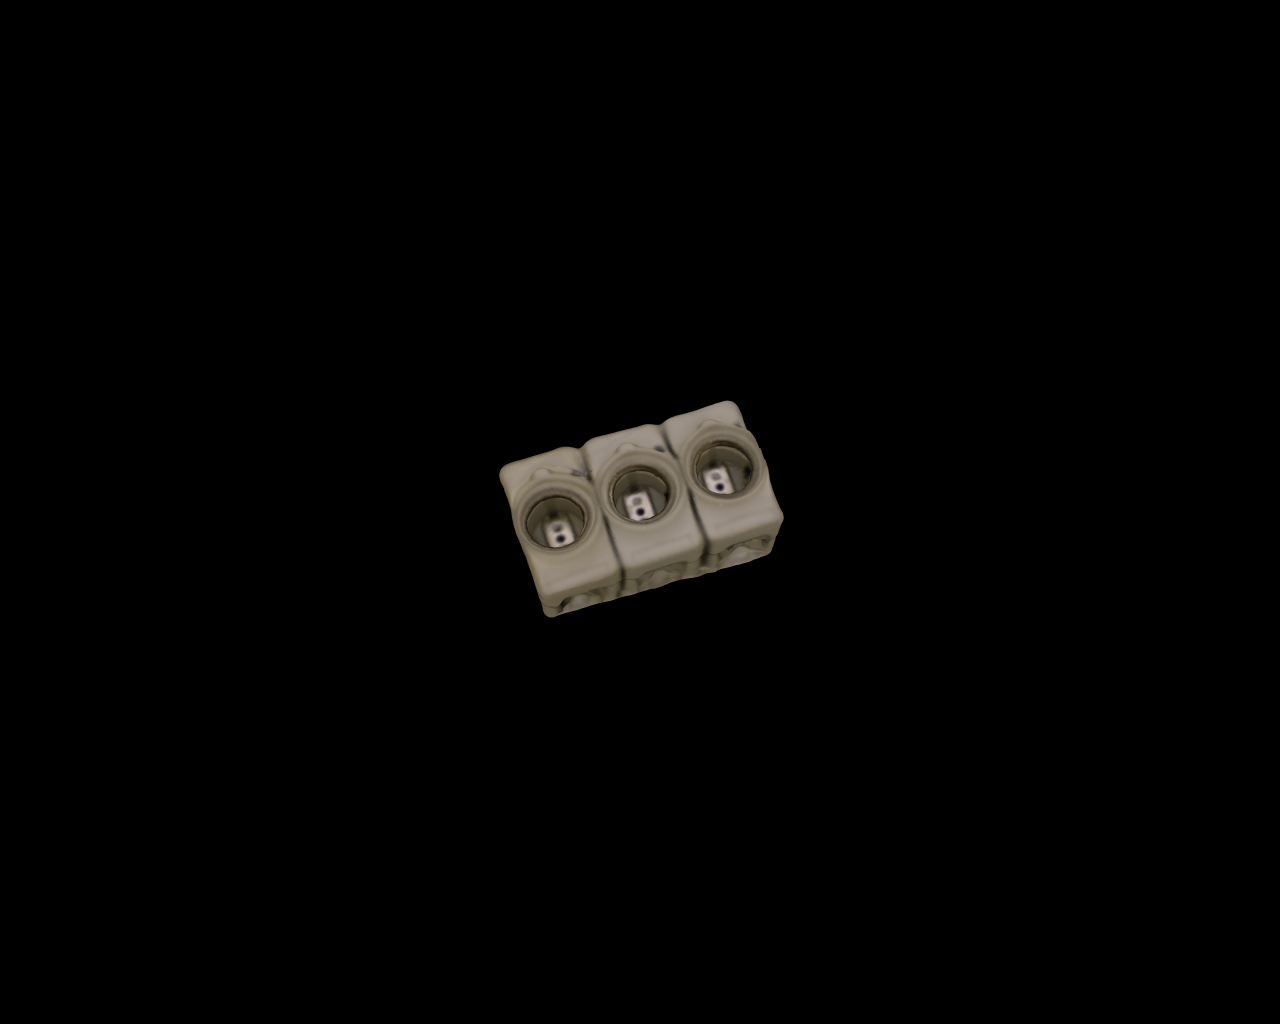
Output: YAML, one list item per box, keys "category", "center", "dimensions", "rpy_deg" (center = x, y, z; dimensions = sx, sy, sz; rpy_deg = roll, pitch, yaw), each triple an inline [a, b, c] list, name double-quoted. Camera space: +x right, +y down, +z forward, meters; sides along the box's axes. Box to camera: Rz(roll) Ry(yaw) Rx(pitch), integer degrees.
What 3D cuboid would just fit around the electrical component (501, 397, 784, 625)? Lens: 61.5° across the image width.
- category: "electrical component"
  center: [0.001, -0.003, 0.650]
  dimensions: [0.150, 0.089, 0.061]
  rpy_deg: [-17, -22, -7]
